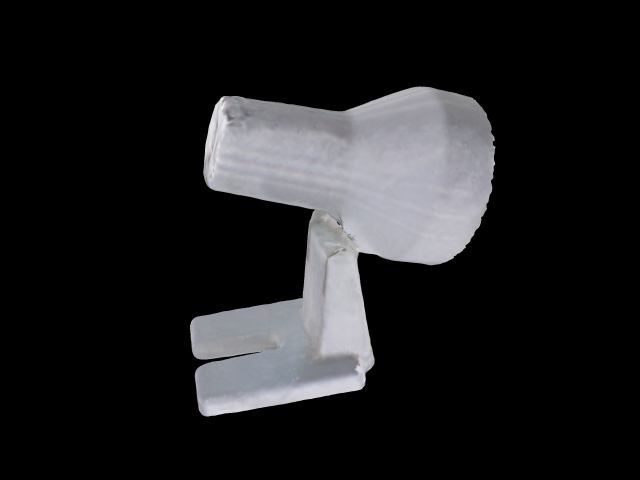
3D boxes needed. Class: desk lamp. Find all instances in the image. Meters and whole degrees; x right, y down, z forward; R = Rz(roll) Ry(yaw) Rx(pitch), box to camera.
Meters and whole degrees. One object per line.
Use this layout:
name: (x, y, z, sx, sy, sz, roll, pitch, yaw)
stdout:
desk lamp: (0.004, 0.001, 0.400, 0.203, 0.214, 0.117, -8, 32, -14)
